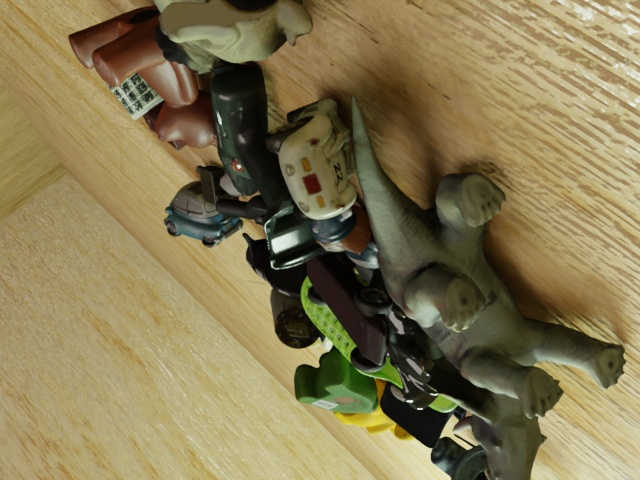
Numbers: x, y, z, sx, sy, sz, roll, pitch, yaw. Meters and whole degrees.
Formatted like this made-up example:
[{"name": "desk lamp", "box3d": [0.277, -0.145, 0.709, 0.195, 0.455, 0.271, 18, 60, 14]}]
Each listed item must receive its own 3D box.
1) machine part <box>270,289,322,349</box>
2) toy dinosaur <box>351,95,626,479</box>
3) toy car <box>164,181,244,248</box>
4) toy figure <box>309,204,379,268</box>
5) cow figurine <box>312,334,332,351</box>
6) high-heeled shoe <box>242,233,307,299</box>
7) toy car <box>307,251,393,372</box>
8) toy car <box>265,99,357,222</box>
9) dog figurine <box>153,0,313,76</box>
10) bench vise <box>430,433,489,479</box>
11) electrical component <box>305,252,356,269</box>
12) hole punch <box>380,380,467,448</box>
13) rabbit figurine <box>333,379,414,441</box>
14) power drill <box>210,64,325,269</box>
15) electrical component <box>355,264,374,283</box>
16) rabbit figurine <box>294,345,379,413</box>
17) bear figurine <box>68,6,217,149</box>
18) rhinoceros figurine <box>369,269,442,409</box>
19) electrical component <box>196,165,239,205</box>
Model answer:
[{"name": "machine part", "box3d": [-0.043, 0.120, 0.912, 0.079, 0.079, 0.243, 51, 179, -12]}, {"name": "toy dinosaur", "box3d": [0.123, 0.055, 0.494, 0.404, 0.131, 0.192, 56, 159, -9]}, {"name": "toy car", "box3d": [-0.228, -0.058, 1.024, 0.162, 0.109, 0.102, 21, 131, 34]}, {"name": "toy figure", "box3d": [0.037, -0.007, 0.538, 0.064, 0.058, 0.154, -11, 162, 36]}, {"name": "cow figurine", "box3d": [0.029, 0.168, 0.989, 0.168, 0.068, 0.098, 21, 143, 50]}, {"name": "high-heeled shoe", "box3d": [-0.043, 0.062, 0.918, 0.249, 0.086, 0.145, 34, 167, 30]}, {"name": "toy car", "box3d": [0.033, 0.064, 0.607, 0.202, 0.053, 0.089, -134, 43, -57]}, {"name": "toy car", "box3d": [0.001, -0.074, 0.454, 0.202, 0.056, 0.073, -76, -33, -68]}, {"name": "dog figurine", "box3d": [-0.077, -0.188, 0.474, 0.172, 0.121, 0.190, 47, 175, 9]}, {"name": "bench vise", "box3d": [0.285, 0.401, 0.827, 0.223, 0.129, 0.240, 50, 168, -5]}, {"name": "electrical component", "box3d": [-0.002, -0.002, 0.730, 0.075, 0.048, 0.119, 27, 153, 43]}, {"name": "hole punch", "box3d": [0.165, 0.226, 0.809, 0.142, 0.092, 0.115, 35, 128, 36]}, {"name": "rabbit figurine", "box3d": [0.140, 0.331, 1.051, 0.173, 0.122, 0.162, 38, 155, -20]}, {"name": "power drill", "box3d": [-0.062, -0.070, 0.628, 0.231, 0.086, 0.207, 90, 160, -56]}, {"name": "electrical component", "box3d": [0.076, 0.044, 0.698, 0.063, 0.021, 0.093, 33, 156, 34]}, {"name": "rabbit figurine", "box3d": [0.053, 0.181, 0.869, 0.159, 0.170, 0.121, 20, 141, -20]}, {"name": "bear figurine", "box3d": [-0.198, -0.181, 0.674, 0.120, 0.132, 0.195, 38, 154, 37]}, {"name": "rhinoceros figurine", "box3d": [0.107, 0.120, 0.643, 0.112, 0.073, 0.190, 5, 120, 52]}, {"name": "electrical component", "box3d": [-0.178, -0.092, 0.939, 0.102, 0.045, 0.078, 13, 114, 54]}]
